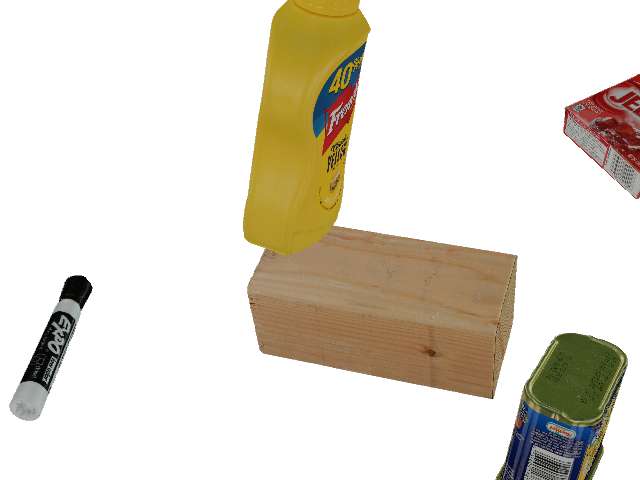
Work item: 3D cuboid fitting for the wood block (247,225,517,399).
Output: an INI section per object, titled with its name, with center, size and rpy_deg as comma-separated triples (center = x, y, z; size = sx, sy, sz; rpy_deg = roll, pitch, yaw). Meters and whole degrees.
[wood block]
center = 0.054, 0.056, 0.901
size = 0.206, 0.090, 0.091
rpy_deg = 10, -42, 16

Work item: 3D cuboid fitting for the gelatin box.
[gelatin box]
center = 0.237, -0.080, 0.797
size = 0.073, 0.030, 0.089
rpy_deg = -24, 52, -17

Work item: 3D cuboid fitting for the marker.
[marker]
center = -0.168, 0.063, 0.676
size = 0.020, 0.020, 0.121
rpy_deg = 0, 38, 7

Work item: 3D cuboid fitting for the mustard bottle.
[mustard bottle]
center = -0.006, -0.092, 0.676
size = 0.058, 0.192, 0.096
rpy_deg = 20, 35, 16

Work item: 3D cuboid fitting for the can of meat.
[can of meat]
center = 0.162, 0.121, 0.713
size = 0.057, 0.084, 0.101
rpy_deg = 20, 33, 20
